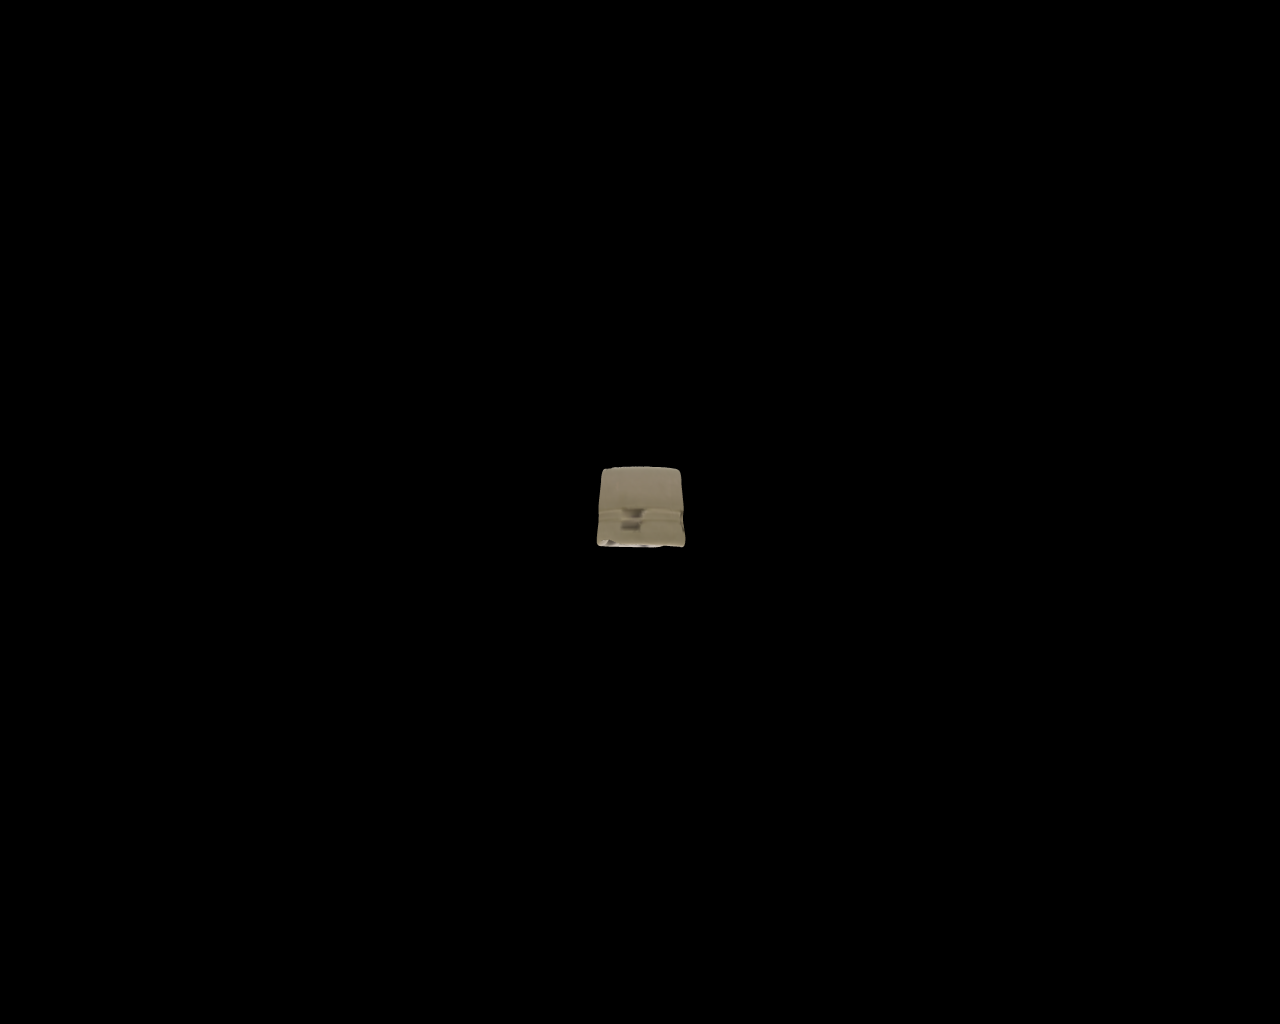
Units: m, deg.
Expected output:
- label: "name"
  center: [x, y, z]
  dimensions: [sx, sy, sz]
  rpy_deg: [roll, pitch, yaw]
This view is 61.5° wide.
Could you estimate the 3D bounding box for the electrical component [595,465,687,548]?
- label: "electrical component"
  center: [0.001, -0.003, 0.650]
  dimensions: [0.055, 0.047, 0.055]
  rpy_deg: [0, -3, 0]
